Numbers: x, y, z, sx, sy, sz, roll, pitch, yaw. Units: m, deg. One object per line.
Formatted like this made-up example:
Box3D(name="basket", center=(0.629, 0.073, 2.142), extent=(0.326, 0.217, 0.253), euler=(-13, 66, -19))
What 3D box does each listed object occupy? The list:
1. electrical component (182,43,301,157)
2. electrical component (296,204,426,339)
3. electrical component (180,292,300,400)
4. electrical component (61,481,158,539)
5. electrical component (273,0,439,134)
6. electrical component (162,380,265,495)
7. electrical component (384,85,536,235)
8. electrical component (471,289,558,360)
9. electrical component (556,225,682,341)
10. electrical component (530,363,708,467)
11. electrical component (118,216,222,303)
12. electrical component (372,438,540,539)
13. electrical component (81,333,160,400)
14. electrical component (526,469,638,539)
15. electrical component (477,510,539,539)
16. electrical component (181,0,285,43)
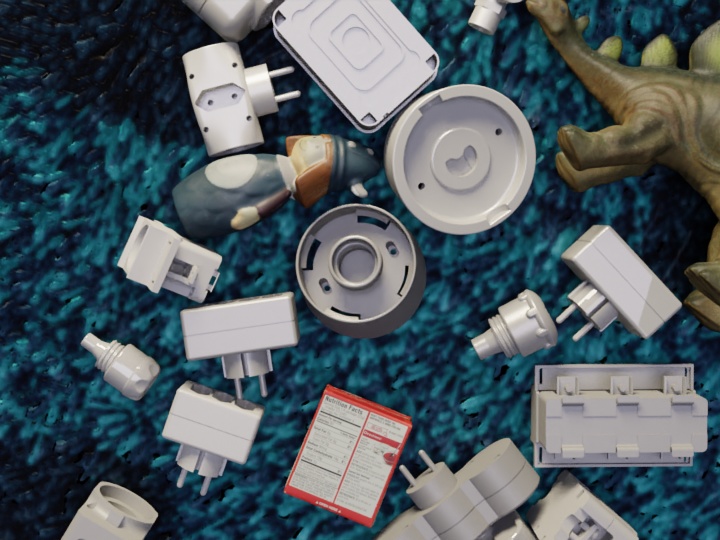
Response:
Box3D(name="electrical component", center=(-0.085, -0.132, 0.808), extent=(0.079, 0.043, 0.077), euler=(-15, 93, 0))
Box3D(name="electrical component", center=(0.000, 0.000, 0.817), extent=(0.099, 0.064, 0.099), euler=(-1, 81, 6))
Box3D(name="electrical component", center=(-0.087, 0.061, 0.815), extent=(0.083, 0.047, 0.075), euler=(-8, 93, 0))
Box3D(name="electrical component", center=(-0.188, 0.196, 0.799), extent=(0.050, 0.089, 0.055), euler=(31, 92, -2))
Box3D(name="electrical component", center=(-0.003, -0.166, 0.801), extent=(0.078, 0.057, 0.113), euler=(-42, 92, 1))
Box3D(name="electrical component", center=(-0.117, 0.133, 0.818), extent=(0.066, 0.047, 0.076), euler=(19, 92, -2))
Box3D(name="electrical component", center=(0.069, -0.084, 0.800), extent=(0.108, 0.060, 0.108), euler=(-2, 102, -12))
Box3D(name="electrical component", center=(0.116, 0.047, 0.819), extent=(0.062, 0.048, 0.048), euler=(-28, 93, 7))
Box3D(name="electrical component", center=(0.184, 0.021, 0.817), extent=(0.076, 0.047, 0.083), euler=(-43, 93, 2))
Box3D(name="electrical component", center=(0.195, 0.112, 0.813), extent=(0.121, 0.063, 0.078), euler=(0, 93, -1))
Box3D(name="electrical component", center=(-0.141, -0.006, 0.802), extent=(0.064, 0.081, 0.042), euler=(25, 93, -24))
Box3D(name="electrical component", center=(0.061, 0.172, 0.820), extent=(0.138, 0.052, 0.073), euler=(-38, 92, 1))
Box3D(name="electrical component", center=(-0.185, 0.070, 0.821), extent=(0.061, 0.035, 0.035), euler=(36, 92, 0))
Box3D(name="electrical component", center=(0.167, 0.194, 0.803), extent=(0.056, 0.089, 0.050), euler=(41, 92, -2))
Box3D(name="electrical component", center=(0.098, 0.235, 0.818), extent=(0.095, 0.053, 0.059), euler=(-37, 102, 3))
Box3D(name="electrical component", center=(-0.082, -0.219, 0.799), extent=(0.059, 0.053, 0.095), euler=(42, 91, -2))
